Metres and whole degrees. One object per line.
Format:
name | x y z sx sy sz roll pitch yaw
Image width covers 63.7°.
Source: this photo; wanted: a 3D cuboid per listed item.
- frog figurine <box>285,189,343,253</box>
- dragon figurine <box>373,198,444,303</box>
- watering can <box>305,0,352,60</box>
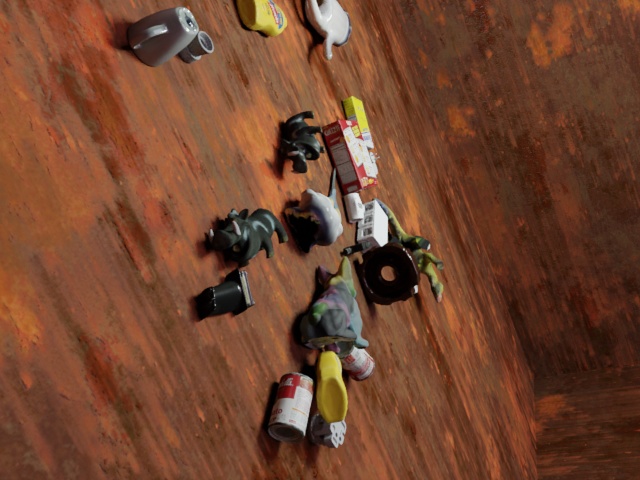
frog figurine | 0.004 -0.062 1.223 0.137 0.120 0.162 50 40 -2
dragon figurine | 0.312 0.034 1.790 0.414 0.122 0.241 59 3 11
watering can | 0.026 -0.702 1.685 0.223 0.103 0.352 16 59 -60
